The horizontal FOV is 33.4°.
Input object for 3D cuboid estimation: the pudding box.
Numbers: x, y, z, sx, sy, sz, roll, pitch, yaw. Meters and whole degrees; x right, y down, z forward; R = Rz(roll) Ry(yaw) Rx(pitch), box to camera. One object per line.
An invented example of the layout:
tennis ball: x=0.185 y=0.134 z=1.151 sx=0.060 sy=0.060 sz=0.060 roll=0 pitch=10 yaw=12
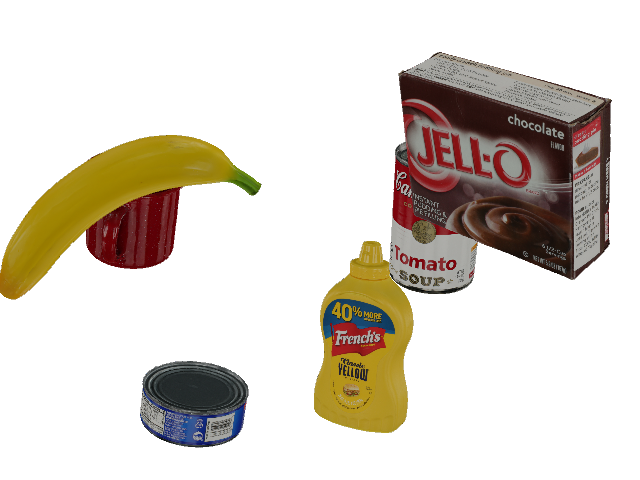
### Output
pudding box: x=0.095 y=-0.042 z=0.556 sx=0.114 sy=0.090 sz=0.039 roll=23 pitch=46 yaw=40

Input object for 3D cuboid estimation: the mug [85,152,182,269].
mug: x=-0.174 y=-0.021 z=0.971 sx=0.093 sy=0.081 sz=0.117 roll=11 pitch=29 yaw=1

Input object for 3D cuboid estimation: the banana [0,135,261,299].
banana: x=-0.143 y=-0.024 z=0.729 sx=0.198 sy=0.069 sz=0.037 roll=-23 pitch=10 yaw=5

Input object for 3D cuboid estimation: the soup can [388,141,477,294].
soup can: x=0.087 y=-0.019 z=0.809 sx=0.068 sy=0.102 sz=0.068 roll=1 pitch=25 yaw=-1

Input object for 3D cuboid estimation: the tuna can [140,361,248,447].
tuna can: x=-0.102 y=0.132 z=0.864 sx=0.086 sy=0.034 sz=0.086 roll=8 pitch=19 yaw=-3

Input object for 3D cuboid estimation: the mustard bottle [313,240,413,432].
mustard bottle: x=0.046 y=0.095 z=1.088 sx=0.096 sy=0.192 sz=0.058 roll=11 pitch=15 yaw=26
